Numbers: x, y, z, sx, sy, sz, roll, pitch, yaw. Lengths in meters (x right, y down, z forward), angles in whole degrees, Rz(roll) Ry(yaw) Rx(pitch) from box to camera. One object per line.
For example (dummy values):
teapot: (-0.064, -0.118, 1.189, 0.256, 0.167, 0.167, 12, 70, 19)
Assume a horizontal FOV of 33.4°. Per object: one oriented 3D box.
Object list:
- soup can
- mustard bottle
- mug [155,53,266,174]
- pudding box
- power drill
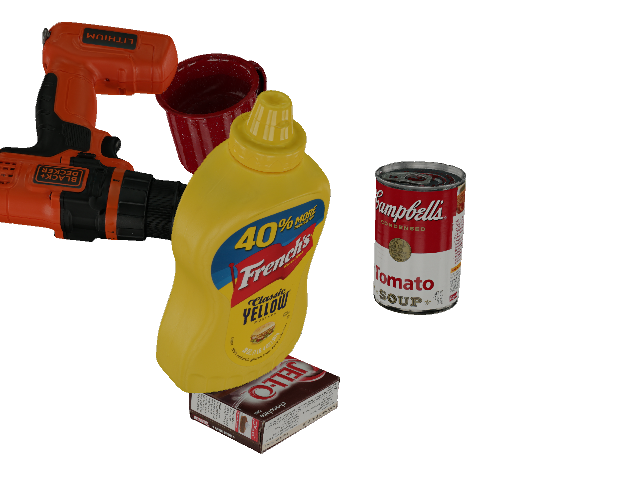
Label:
soup can: (0.074, -0.003, 0.813, 0.068, 0.102, 0.068, 0, 20, 0)
mustard bottle: (-0.040, -0.001, 0.608, 0.096, 0.192, 0.058, -20, 50, -34)
mug: (-0.090, -0.118, 0.982, 0.093, 0.081, 0.117, 23, 53, 27)
pudding box: (-0.050, 0.142, 0.970, 0.090, 0.039, 0.113, 18, 28, 34)
power drill: (-0.157, -0.081, 0.807, 0.184, 0.187, 0.057, 8, -40, -5)
